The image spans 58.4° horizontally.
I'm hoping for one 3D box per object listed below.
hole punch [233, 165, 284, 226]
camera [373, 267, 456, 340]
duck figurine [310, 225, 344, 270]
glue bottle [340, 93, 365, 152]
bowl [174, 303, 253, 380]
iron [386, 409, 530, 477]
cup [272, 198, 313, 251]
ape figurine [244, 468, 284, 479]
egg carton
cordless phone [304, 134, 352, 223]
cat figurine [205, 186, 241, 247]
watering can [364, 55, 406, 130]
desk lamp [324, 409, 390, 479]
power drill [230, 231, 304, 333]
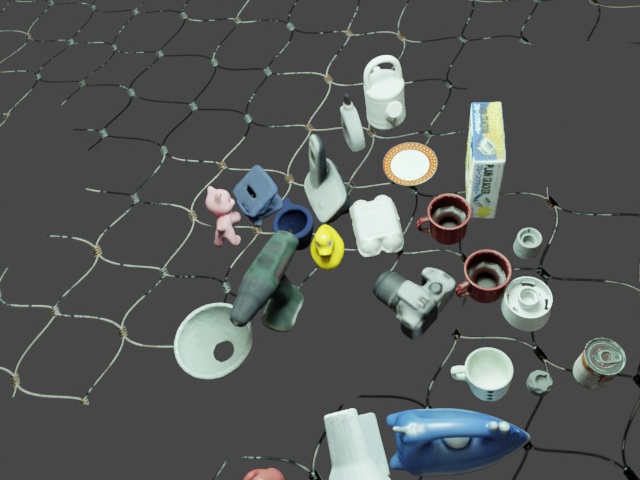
[{"bbox_3d":[-0.152,-0.107,1.370,0.101,0.091,0.108,-34,60,-10],"label":"hole punch"},{"bbox_3d":[0.187,0.106,1.179,0.136,0.101,0.143,36,71,26],"label":"camera"},{"bbox_3d":[0.012,0.005,1.278,0.077,0.086,0.104,-7,59,6],"label":"duck figurine"},{"bbox_3d":[0.074,-0.293,1.391,0.037,0.173,0.078,-26,59,-6],"label":"glue bottle"},{"bbox_3d":[-0.214,0.221,1.198,0.167,0.075,0.167,-4,59,8],"label":"bowl"},{"bbox_3d":[0.246,0.341,1.007,0.258,0.142,0.118,-7,59,6],"label":"iron"},{"bbox_3d":[-0.058,-0.029,1.305,0.091,0.095,0.117,-19,58,-1],"label":"cup"},{"bbox_3d":[-0.104,0.447,1.035,0.076,0.092,0.077,-29,59,-7],"label":"ape figurine"},{"bbox_3d":[0.128,-0.030,1.288,0.107,0.069,0.150,-13,58,2],"label":"egg carton"},{"bbox_3d":[0.009,-0.140,1.306,0.094,0.185,0.147,-25,59,-4],"label":"cordless phone"},{"bbox_3d":[-0.232,-0.063,1.342,0.067,0.118,0.127,-9,59,5],"label":"cat figurine"},{"bbox_3d":[0.162,-0.367,1.407,0.101,0.194,0.172,-35,60,-11],"label":"watering can"},{"bbox_3d":[0.058,0.382,0.973,0.118,0.214,0.203,-15,58,2],"label":"desk lamp"},{"bbox_3d":[-0.099,0.106,1.166,0.075,0.209,0.230,13,63,17],"label":"power drill"}]
